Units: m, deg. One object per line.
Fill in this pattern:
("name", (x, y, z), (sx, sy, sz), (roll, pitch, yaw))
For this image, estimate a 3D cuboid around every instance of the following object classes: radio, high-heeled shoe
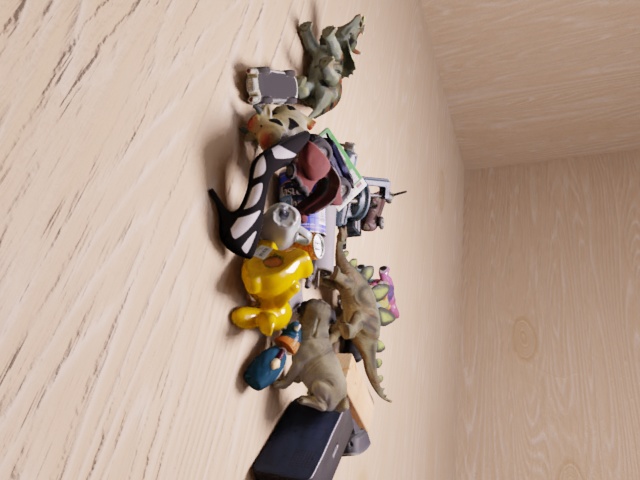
("radio", (-0.028, 0.406, 1.057), (0.229, 0.131, 0.073), (-47, 128, -60))
("high-heeled shoe", (-0.085, -0.083, 0.971), (0.249, 0.086, 0.145), (-37, 103, -14))

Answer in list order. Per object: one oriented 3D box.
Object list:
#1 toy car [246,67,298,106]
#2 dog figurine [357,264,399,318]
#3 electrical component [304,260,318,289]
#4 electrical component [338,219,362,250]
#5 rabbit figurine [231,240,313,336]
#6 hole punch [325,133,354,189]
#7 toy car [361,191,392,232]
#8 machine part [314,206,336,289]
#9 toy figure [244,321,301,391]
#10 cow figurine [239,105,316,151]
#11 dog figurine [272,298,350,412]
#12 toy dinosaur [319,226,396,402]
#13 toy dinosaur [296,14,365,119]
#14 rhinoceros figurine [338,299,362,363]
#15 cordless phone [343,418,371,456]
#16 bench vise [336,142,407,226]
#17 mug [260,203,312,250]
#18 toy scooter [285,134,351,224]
("toy car", (-0.101, -0.320, 1.127), (0.202, 0.056, 0.073), (-29, 118, -63))
("dog figurine", (0.173, 0.183, 1.599), (0.191, 0.109, 0.219), (-73, 151, -42))
("electrical component", (-0.045, 0.053, 1.170), (0.045, 0.078, 0.102), (90, 15, -47))
("electrical component", (0.083, -0.035, 1.504), (0.074, 0.048, 0.119), (46, 43, -55))
("rabbit figurine", (-0.087, 0.110, 1.011), (0.162, 0.122, 0.173), (-62, 160, -47))
("hole punch", (0.004, -0.168, 1.230), (0.142, 0.092, 0.116), (65, -15, -21))
("toy car", (0.164, -0.097, 1.645), (0.202, 0.089, 0.053), (-65, 147, -46))
("machine part", (-0.003, -0.004, 1.264), (0.079, 0.079, 0.243), (38, 50, -59))
("toy figure", (-0.082, 0.218, 1.027), (0.154, 0.064, 0.057), (-45, 134, -37))
("cow figurine", (-0.084, -0.226, 1.090), (0.127, 0.085, 0.195), (33, 26, -9))
("dog figurine", (0.010, 0.230, 1.086), (0.190, 0.172, 0.121), (-68, 167, 5))
("toy dinosaur", (0.101, 0.196, 1.339), (0.198, 0.105, 0.470), (-11, 95, -41))
("toy dinosaur", (0.015, -0.404, 1.344), (0.192, 0.131, 0.405), (48, 49, -54))
("rhinoceros figurine", (0.089, 0.233, 1.446), (0.112, 0.073, 0.190), (7, 81, -55))
("cordless phone", (0.022, 0.477, 1.138), (0.088, 0.147, 0.184), (60, 31, -31))
("bench vise", (0.104, -0.146, 1.428), (0.240, 0.129, 0.223), (1, 93, -33))
("mug", (-0.066, -0.024, 1.037), (0.081, 0.109, 0.107), (-58, 180, -18))
("toy scooter", (-0.016, -0.111, 1.064), (0.135, 0.075, 0.183), (-49, 133, -15))
